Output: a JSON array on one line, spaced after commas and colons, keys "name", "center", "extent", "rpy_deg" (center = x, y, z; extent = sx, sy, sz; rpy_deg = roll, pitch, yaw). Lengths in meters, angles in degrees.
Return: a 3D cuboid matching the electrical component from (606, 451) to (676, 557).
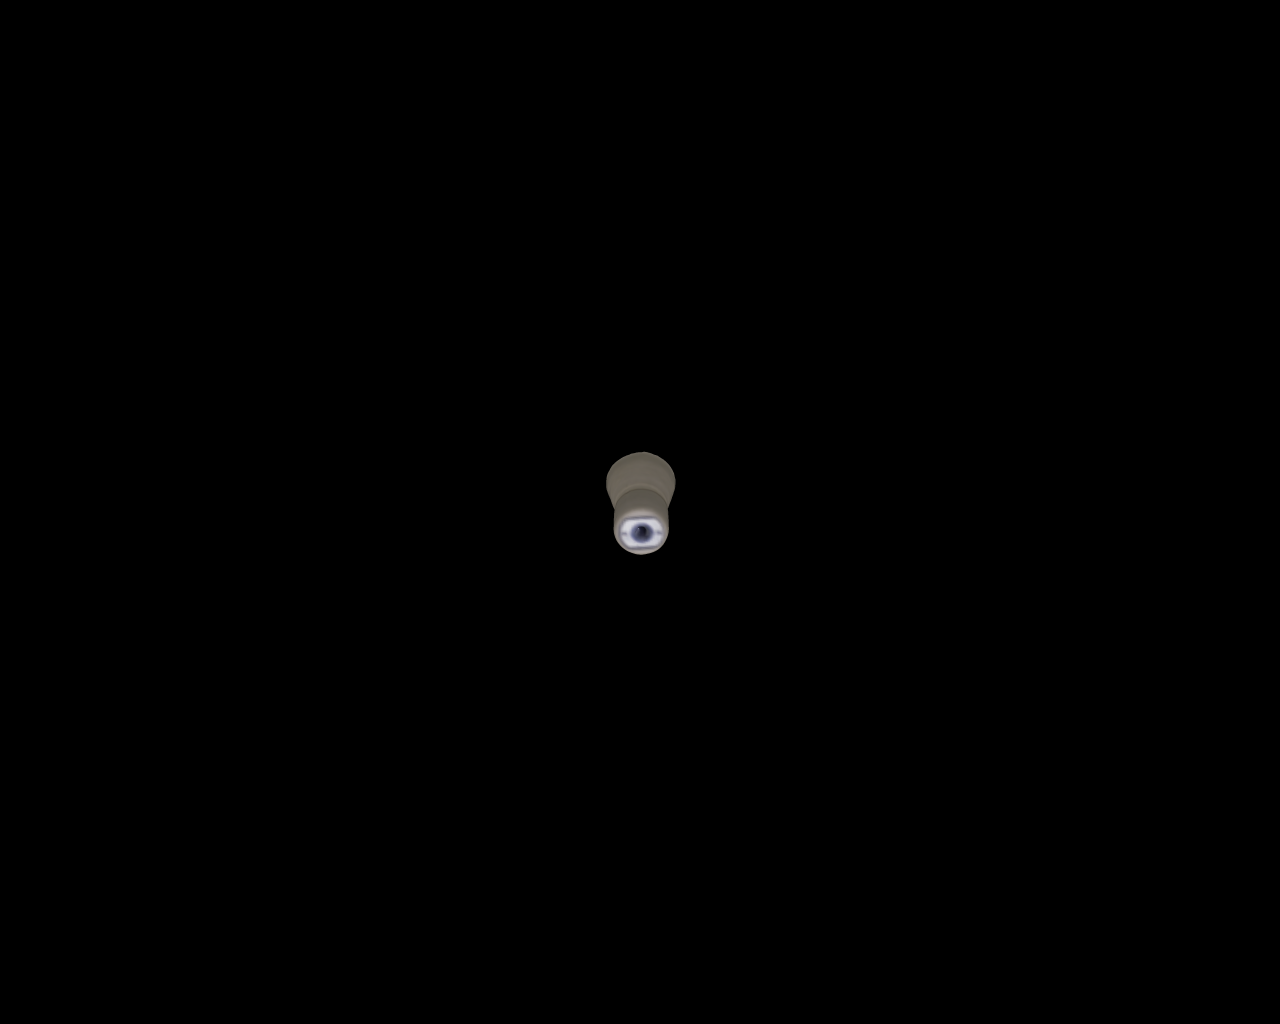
[{"name": "electrical component", "center": [0.001, -0.003, 0.650], "extent": [0.044, 0.044, 0.065], "rpy_deg": [0, 31, 0]}]
